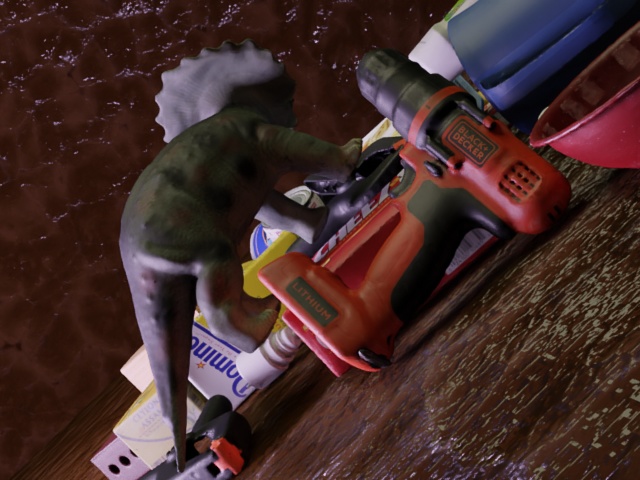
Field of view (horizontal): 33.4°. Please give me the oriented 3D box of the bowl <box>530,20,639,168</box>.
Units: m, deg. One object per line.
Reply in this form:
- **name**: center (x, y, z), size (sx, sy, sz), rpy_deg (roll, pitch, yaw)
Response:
- **bowl**: center (0.203, -0.093, 0.633), size (0.162, 0.055, 0.162), rpy_deg (-43, 5, 4)

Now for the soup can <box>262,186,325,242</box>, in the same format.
- **soup can**: center (-0.007, 0.001, 1.133), size (0.068, 0.102, 0.068), rpy_deg (-31, 24, 15)

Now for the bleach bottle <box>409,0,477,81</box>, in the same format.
- **bleach bottle**: center (0.171, -0.237, 1.078), size (0.251, 0.068, 0.102), rpy_deg (-46, 4, 1)

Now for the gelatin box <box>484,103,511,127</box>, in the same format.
- **gelatin box**: center (0.200, -0.142, 1.184), size (0.089, 0.030, 0.073), rpy_deg (-42, 5, 17)

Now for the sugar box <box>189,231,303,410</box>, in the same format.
- **sugar box**: center (-0.063, 0.081, 1.064), size (0.176, 0.093, 0.048), rpy_deg (-45, 5, -9)

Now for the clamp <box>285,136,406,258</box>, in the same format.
- **clamp**: center (0.031, -0.054, 1.014), size (0.172, 0.039, 0.120), rpy_deg (-36, 36, 30)

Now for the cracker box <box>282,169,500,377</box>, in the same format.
- **cracker box**: center (0.058, 0.006, 0.855), size (0.164, 0.072, 0.213), rpy_deg (-43, 4, 10)

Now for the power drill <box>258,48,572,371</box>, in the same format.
- **power drill**: center (0.046, -0.021, 0.717), size (0.188, 0.185, 0.057), rpy_deg (-50, -31, 6)

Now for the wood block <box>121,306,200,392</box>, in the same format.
- **wood block**: center (-0.155, 0.133, 1.359), size (0.206, 0.091, 0.090), rpy_deg (-39, 7, 44)

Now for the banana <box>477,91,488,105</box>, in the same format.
- **banana**: center (0.165, -0.128, 1.330), size (0.197, 0.037, 0.070), rpy_deg (-47, 26, -17)

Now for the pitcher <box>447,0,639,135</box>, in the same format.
- **pitcher**: center (0.238, -0.205, 0.917), size (0.243, 0.149, 0.144), rpy_deg (-37, -35, 29)

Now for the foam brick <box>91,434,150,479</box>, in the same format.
- **foam brick**: center (-0.202, 0.229, 1.175), size (0.078, 0.053, 0.051), rpy_deg (-42, 5, 34)

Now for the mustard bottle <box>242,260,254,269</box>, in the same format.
- **mustard bottle**: center (-0.072, 0.067, 1.194), size (0.096, 0.058, 0.191), rpy_deg (-12, 20, 5)

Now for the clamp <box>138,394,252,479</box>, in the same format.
- **clamp**: center (-0.103, 0.178, 0.902), size (0.164, 0.036, 0.210), rpy_deg (-46, 8, -32)

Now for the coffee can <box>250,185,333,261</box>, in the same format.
- **coffee can**: center (-0.006, -0.010, 1.305), size (0.141, 0.103, 0.102), rpy_deg (-38, 7, 45)
